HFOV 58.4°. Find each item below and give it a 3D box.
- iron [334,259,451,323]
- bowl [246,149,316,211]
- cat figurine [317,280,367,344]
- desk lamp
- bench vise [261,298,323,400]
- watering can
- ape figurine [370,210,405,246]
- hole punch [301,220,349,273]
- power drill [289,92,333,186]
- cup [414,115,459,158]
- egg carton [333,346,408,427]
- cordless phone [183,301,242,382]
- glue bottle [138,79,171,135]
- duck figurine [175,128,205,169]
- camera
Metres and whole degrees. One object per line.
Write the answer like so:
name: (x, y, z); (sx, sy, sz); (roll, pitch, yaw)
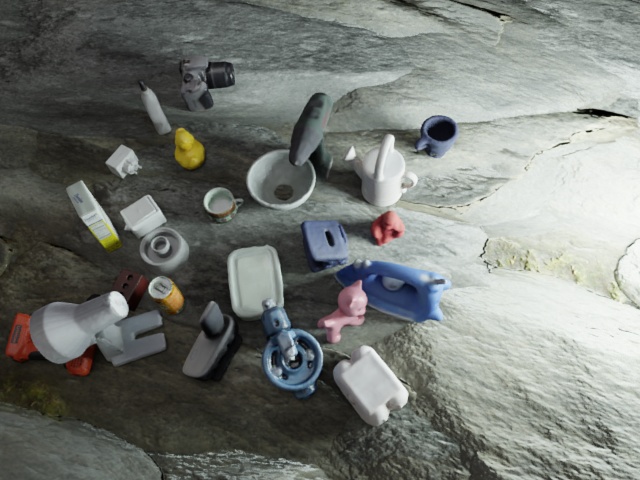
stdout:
iron: (0.150, 0.085, 1.229); (0.258, 0.141, 0.119); (14, 65, 11)
bowl: (-0.091, -0.133, 1.391); (0.167, 0.075, 0.167); (-1, 63, 3)
cat figurine: (0.052, 0.148, 1.217); (0.128, 0.118, 0.067); (-37, 67, -14)
desk lamp: (-0.450, 0.181, 1.179); (0.203, 0.214, 0.118); (-18, 64, -5)
bench vise: (-0.081, 0.207, 1.139); (0.121, 0.220, 0.207); (-40, 68, -15)
watering can: (0.138, -0.168, 1.327); (0.172, 0.194, 0.101); (0, 63, 4)
ape figurine: (0.157, -0.036, 1.317); (0.077, 0.092, 0.076); (12, 65, 10)
hole punch: (0.012, 0.005, 1.306); (0.101, 0.091, 0.108); (-16, 63, -4)
power drill: (-0.018, -0.222, 1.356); (0.075, 0.208, 0.230); (11, 65, 9)
cup: (0.279, -0.238, 1.409); (0.118, 0.095, 0.091); (-33, 66, -12)
egg carton: (0.100, 0.297, 1.167); (0.107, 0.069, 0.150); (-36, 67, -13)
cordless phone: (-0.235, 0.205, 1.169); (0.094, 0.185, 0.148); (18, 66, 13)
glue bottle: (-0.430, -0.349, 1.466); (0.037, 0.173, 0.078); (-24, 64, -8)
duck figurine: (-0.338, -0.238, 1.453); (0.077, 0.086, 0.104); (-23, 64, -7)
camera: (-0.302, -0.436, 1.542); (0.137, 0.101, 0.143); (-5, 63, 1)
